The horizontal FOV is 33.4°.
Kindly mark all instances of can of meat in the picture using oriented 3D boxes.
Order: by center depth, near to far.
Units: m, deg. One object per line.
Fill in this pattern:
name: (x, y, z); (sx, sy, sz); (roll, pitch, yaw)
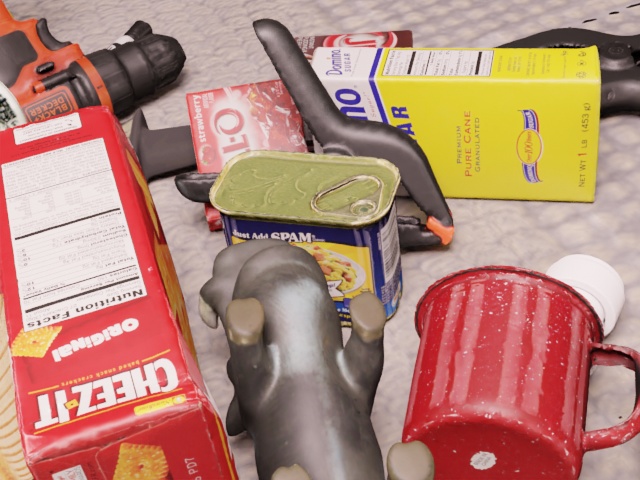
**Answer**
can of meat: (-0.004, 0.001, 0.605); (0.102, 0.084, 0.057); (5, 42, 16)

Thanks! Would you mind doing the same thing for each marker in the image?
marker: (-0.170, -0.141, 0.853); (0.020, 0.020, 0.121); (13, 44, 24)

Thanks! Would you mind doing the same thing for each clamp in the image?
clamp: (0.008, -0.054, 0.639); (0.171, 0.120, 0.039); (20, 22, -1)
clamp: (0.211, -0.123, 0.747); (0.210, 0.036, 0.164); (6, 42, 17)

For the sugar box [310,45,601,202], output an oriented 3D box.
sugar box: (0.084, -0.072, 0.668); (0.176, 0.093, 0.048); (0, 40, 12)

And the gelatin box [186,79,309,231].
gelatin box: (-0.044, -0.056, 0.688); (0.073, 0.030, 0.089); (-10, 75, -3)

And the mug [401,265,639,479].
mug: (0.095, 0.072, 0.498); (0.117, 0.093, 0.081); (1, 46, 18)

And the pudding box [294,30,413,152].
pudding box: (0.023, -0.108, 0.762); (0.090, 0.039, 0.113); (-3, 40, 7)

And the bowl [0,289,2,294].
bowl: (-0.180, 0.005, 0.656); (0.162, 0.055, 0.162); (-6, 40, 4)

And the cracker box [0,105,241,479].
cracker box: (-0.087, 0.062, 0.487); (0.072, 0.164, 0.214); (-18, 41, -8)

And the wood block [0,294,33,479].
wood block: (-0.226, 0.057, 0.517); (0.090, 0.091, 0.206); (-17, 19, -35)

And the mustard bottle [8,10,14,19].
mustard bottle: (-0.291, -0.155, 0.862); (0.096, 0.058, 0.192); (-16, 40, -11)

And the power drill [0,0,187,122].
power drill: (-0.207, -0.163, 0.765); (0.184, 0.187, 0.057); (-30, 13, -23)
